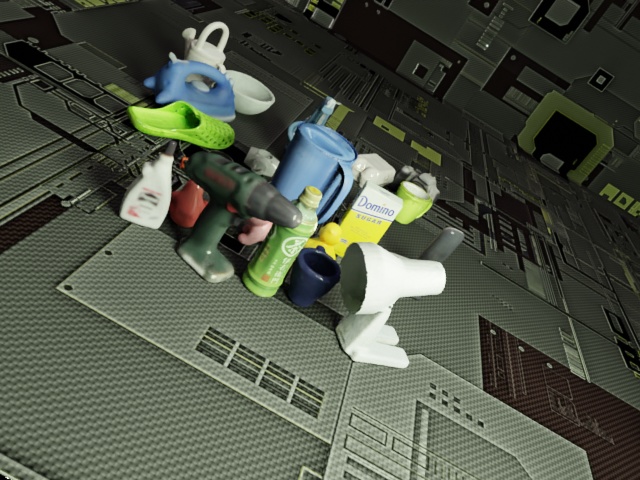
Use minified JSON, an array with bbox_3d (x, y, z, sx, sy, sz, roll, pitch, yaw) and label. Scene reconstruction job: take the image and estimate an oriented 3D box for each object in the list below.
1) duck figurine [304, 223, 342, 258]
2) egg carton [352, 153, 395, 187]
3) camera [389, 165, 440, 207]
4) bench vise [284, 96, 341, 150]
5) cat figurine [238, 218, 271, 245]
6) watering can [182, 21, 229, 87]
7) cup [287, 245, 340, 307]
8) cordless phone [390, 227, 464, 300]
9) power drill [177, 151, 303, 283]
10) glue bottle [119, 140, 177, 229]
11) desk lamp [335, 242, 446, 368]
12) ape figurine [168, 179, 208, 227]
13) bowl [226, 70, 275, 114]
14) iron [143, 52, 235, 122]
[{"bbox_3d":[0.011,0.004,1.201,0.077,0.086,0.105,35,29,4],"label":"duck figurine"},{"bbox_3d":[0.150,-0.199,1.665,0.107,0.069,0.151,44,31,20],"label":"egg carton"},{"bbox_3d":[0.272,-0.157,1.687,0.143,0.100,0.137,42,30,17],"label":"camera"},{"bbox_3d":[-0.029,-0.292,1.477,0.122,0.219,0.207,14,34,-30],"label":"bench vise"},{"bbox_3d":[-0.105,-0.039,1.120,0.128,0.117,0.067,29,29,-7],"label":"cat figurine"},{"bbox_3d":[-0.314,-0.505,1.549,0.173,0.194,0.101,33,29,1],"label":"watering can"},{"bbox_3d":[-0.019,0.068,1.064,0.092,0.095,0.117,25,30,-12],"label":"cup"},{"bbox_3d":[0.217,0.029,1.263,0.148,0.185,0.094,19,31,-22],"label":"cordless phone"},{"bbox_3d":[-0.153,-0.033,0.971,0.229,0.208,0.076,41,30,15],"label":"power drill"},{"bbox_3d":[-0.282,-0.100,0.982,0.078,0.173,0.037,18,32,-25],"label":"glue bottle"},{"bbox_3d":[0.109,0.109,1.005,0.204,0.213,0.117,15,33,-29],"label":"desk lamp"},{"bbox_3d":[-0.241,-0.075,1.069,0.078,0.092,0.076,27,29,-10],"label":"ape figurine"},{"bbox_3d":[-0.216,-0.404,1.614,0.168,0.074,0.167,24,30,-15],"label":"bowl"},{"bbox_3d":[-0.295,-0.381,1.433,0.259,0.141,0.118,-1,43,-45],"label":"iron"}]
